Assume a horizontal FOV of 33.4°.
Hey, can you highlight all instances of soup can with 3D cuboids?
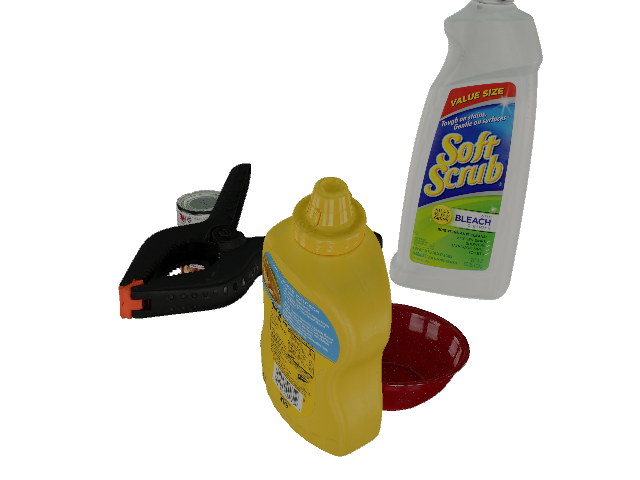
[{"bbox_3d":[-0.141,-0.003,1.310,0.068,0.102,0.068,0,26,0],"label":"soup can"}]

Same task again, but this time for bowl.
[{"bbox_3d":[0.067,0.123,1.072,0.162,0.055,0.162,2,25,-1],"label":"bowl"}]

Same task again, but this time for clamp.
[{"bbox_3d":[-0.078,0.002,0.845,0.209,0.036,0.165,-23,41,-34],"label":"clamp"}]

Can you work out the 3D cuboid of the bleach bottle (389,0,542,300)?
[{"bbox_3d":[0.115,-0.082,0.837,0.103,0.251,0.068,9,23,15],"label":"bleach bottle"}]

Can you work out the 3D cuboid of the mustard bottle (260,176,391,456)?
[{"bbox_3d":[0.002,0.039,0.637,0.058,0.192,0.096,-24,50,-24],"label":"mustard bottle"}]
